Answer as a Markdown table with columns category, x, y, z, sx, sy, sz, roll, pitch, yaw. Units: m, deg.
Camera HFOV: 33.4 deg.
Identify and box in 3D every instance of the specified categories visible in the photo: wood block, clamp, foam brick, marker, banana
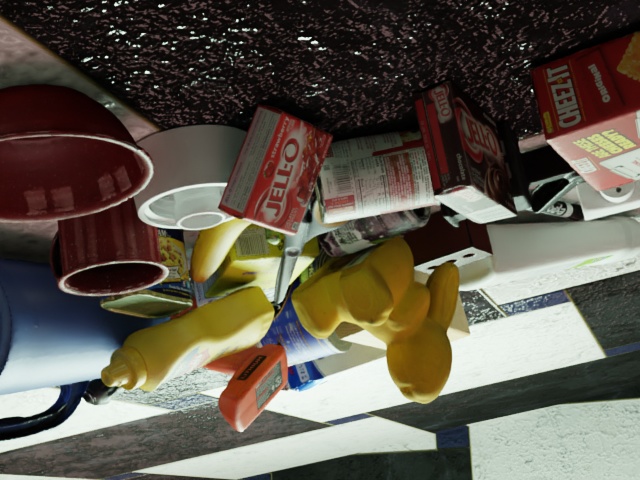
| category | x | y | z | sx | sy | sz | roll | pitch | yaw |
| --- | --- | --- | --- | --- | --- | --- | --- | --- | --- |
| wood block | 0.095 | 0.076 | 1.289 | 0.090 | 0.091 | 0.205 | -23 | 159 | 23 |
| clamp | 0.232 | -0.072 | 1.004 | 0.120 | 0.039 | 0.172 | -1 | 156 | -43 |
| foam brick | 0.136 | 0.000 | 1.150 | 0.078 | 0.051 | 0.052 | -21 | 160 | 30 |
| marker | 0.251 | -0.036 | 1.156 | 0.120 | 0.020 | 0.020 | 9 | 154 | -45 |
| banana | -0.080 | -0.012 | 0.965 | 0.037 | 0.069 | 0.198 | 19 | 160 | -19 |

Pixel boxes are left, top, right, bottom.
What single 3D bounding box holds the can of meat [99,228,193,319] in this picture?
| category | x | y | z | sx | sy | sz | roll | pitch | yaw |
| --- | --- | --- | --- | --- | --- | --- | --- | --- | --- |
| can of meat | -0.166 | 0.024 | 0.997 | 0.058 | 0.084 | 0.102 | -20 | 160 | 26 |

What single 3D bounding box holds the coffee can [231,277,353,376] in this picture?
| category | x | y | z | sx | sy | sz | roll | pitch | yaw |
| --- | --- | --- | --- | --- | --- | --- | --- | --- | --- |
| coffee can | -0.044 | 0.101 | 1.274 | 0.140 | 0.103 | 0.102 | -18 | 161 | 22 |

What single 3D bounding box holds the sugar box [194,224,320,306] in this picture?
| category | x | y | z | sx | sy | sz | roll | pitch | yaw |
| --- | --- | --- | --- | --- | --- | --- | --- | --- | --- |
| sugar box | -0.071 | 0.028 | 1.128 | 0.093 | 0.048 | 0.176 | -4 | 160 | -19 |

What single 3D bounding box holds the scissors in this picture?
| category | x | y | z | sx | sy | sz | roll | pitch | yaw |
| --- | --- | --- | --- | --- | --- | --- | --- | --- | --- |
| scissors | -0.007 | 0.001 | 1.010 | 0.096 | 0.016 | 0.202 | -1 | 142 | 5 |

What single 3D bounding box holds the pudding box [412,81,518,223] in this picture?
| category | x | y | z | sx | sy | sz | roll | pitch | yaw |
| --- | --- | --- | --- | --- | --- | --- | --- | --- | --- |
| pudding box | 0.119 | -0.068 | 0.867 | 0.039 | 0.090 | 0.113 | -16 | 162 | 22 |

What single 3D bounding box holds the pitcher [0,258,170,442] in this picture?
| category | x | y | z | sx | sy | sz | roll | pitch | yaw |
| --- | --- | --- | --- | --- | --- | --- | --- | --- | --- |
| pitcher | -0.261 | 0.094 | 1.041 | 0.149 | 0.145 | 0.242 | -50 | 155 | 20 |

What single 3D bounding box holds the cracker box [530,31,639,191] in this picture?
| category | x | y | z | sx | sy | sz | roll | pitch | yaw |
| --- | --- | --- | --- | --- | --- | --- | --- | --- | --- |
| cracker box | 0.294 | -0.119 | 0.842 | 0.214 | 0.072 | 0.164 | -17 | 160 | 24 |

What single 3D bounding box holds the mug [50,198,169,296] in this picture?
| category | x | y | z | sx | sy | sz | roll | pitch | yaw |
| --- | --- | --- | --- | --- | --- | --- | --- | --- | --- |
| mug | -0.188 | -0.001 | 0.911 | 0.117 | 0.081 | 0.093 | -23 | 158 | 35 |

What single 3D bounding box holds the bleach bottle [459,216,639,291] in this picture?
| category | x | y | z | sx | sy | sz | roll | pitch | yaw |
| --- | --- | --- | --- | --- | --- | --- | --- | --- | --- |
| bleach bottle | 0.278 | 0.008 | 1.242 | 0.250 | 0.068 | 0.103 | -6 | 172 | -26 |

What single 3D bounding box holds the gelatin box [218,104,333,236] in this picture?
| category | x | y | z | sx | sy | sz | roll | pitch | yaw |
| --- | --- | --- | --- | --- | --- | --- | --- | --- | --- |
| gelatin box | -0.033 | -0.053 | 0.833 | 0.030 | 0.089 | 0.073 | 22 | -178 | 34 |

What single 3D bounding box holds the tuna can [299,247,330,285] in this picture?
| category | x | y | z | sx | sy | sz | roll | pitch | yaw |
| --- | --- | --- | --- | --- | --- | --- | --- | --- | --- |
| tuna can | 0.019 | 0.045 | 1.164 | 0.085 | 0.086 | 0.034 | 5 | 158 | -41 |

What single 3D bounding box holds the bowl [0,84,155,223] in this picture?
| category | x | y | z | sx | sy | sz | roll | pitch | yaw |
| --- | --- | --- | --- | --- | --- | --- | --- | --- | --- |
| bowl | -0.200 | -0.065 | 0.751 | 0.162 | 0.055 | 0.162 | -9 | 162 | -3 |

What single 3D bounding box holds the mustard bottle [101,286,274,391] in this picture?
| category | x | y | z | sx | sy | sz | roll | pitch | yaw |
| --- | --- | --- | --- | --- | --- | --- | --- | --- | --- |
| mustard bottle | -0.137 | 0.105 | 1.059 | 0.191 | 0.058 | 0.096 | -20 | 165 | -46 |

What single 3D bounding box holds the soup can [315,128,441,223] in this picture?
| category | x | y | z | sx | sy | sz | roll | pitch | yaw |
| --- | --- | --- | --- | --- | --- | --- | --- | --- | --- |
| soup can | 0.046 | -0.054 | 0.902 | 0.102 | 0.068 | 0.068 | -10 | 162 | -1 |

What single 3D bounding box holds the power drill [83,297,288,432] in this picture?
| category | x | y | z | sx | sy | sz | roll | pitch | yaw |
| --- | --- | --- | --- | --- | --- | --- | --- | --- | --- |
| power drill | -0.144 | 0.141 | 1.172 | 0.188 | 0.184 | 0.057 | 20 | 134 | 27 |
